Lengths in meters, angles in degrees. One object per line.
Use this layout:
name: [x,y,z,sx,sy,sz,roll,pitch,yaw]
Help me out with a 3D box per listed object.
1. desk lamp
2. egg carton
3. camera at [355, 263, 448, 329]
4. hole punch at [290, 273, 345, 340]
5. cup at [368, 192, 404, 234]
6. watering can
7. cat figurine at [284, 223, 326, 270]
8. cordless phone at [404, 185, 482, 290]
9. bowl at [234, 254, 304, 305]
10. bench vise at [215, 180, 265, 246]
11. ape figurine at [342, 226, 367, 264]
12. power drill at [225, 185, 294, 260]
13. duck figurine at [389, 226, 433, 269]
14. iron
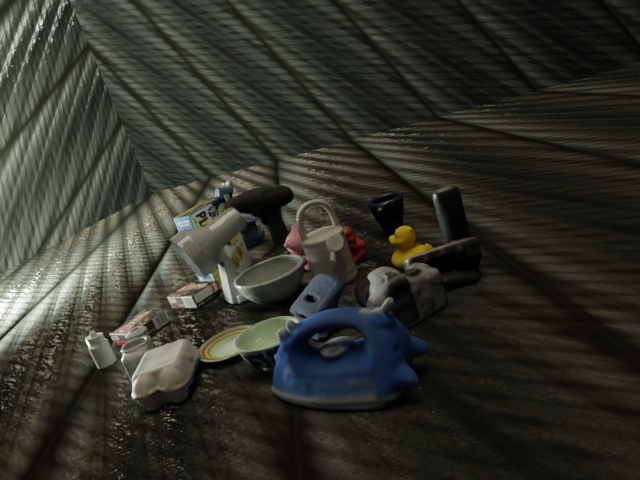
desk lamp: [-0.225,0.043,1.363,0.204,0.214,0.117,-26,18,-23]
egg carton: [-0.276,0.241,1.039,0.107,0.069,0.150,-18,17,2]
camera: [0.129,0.089,1.026,0.143,0.101,0.136,-25,18,-20]
hole punch: [-0.001,0.123,1.076,0.101,0.091,0.108,-27,18,-25]
cup: [0.176,-0.060,1.464,0.091,0.095,0.118,-12,18,23]
watering can: [0.014,0.004,1.261,0.101,0.194,0.172,-31,20,-34]
cat figurine: [-0.030,0.009,1.427,0.128,0.118,0.067,-25,18,-19]
cordless phone: [0.219,-0.004,1.076,0.147,0.185,0.094,-19,17,0]
bowl: [-0.105,0.099,1.297,0.167,0.075,0.167,-17,17,6]
bench vise: [-0.289,-0.058,1.746,0.208,0.220,0.121,-30,20,-33]
ape figurine: [0.069,0.012,1.355,0.077,0.092,0.076,-11,18,25]
power drill: [-0.146,-0.051,1.586,0.075,0.209,0.230,-4,22,41]
duck figurine: [0.193,0.011,1.233,0.104,0.086,0.078,-2,23,44]
iron: [0.019,0.162,0.843,0.257,0.141,0.119,-11,18,24]
